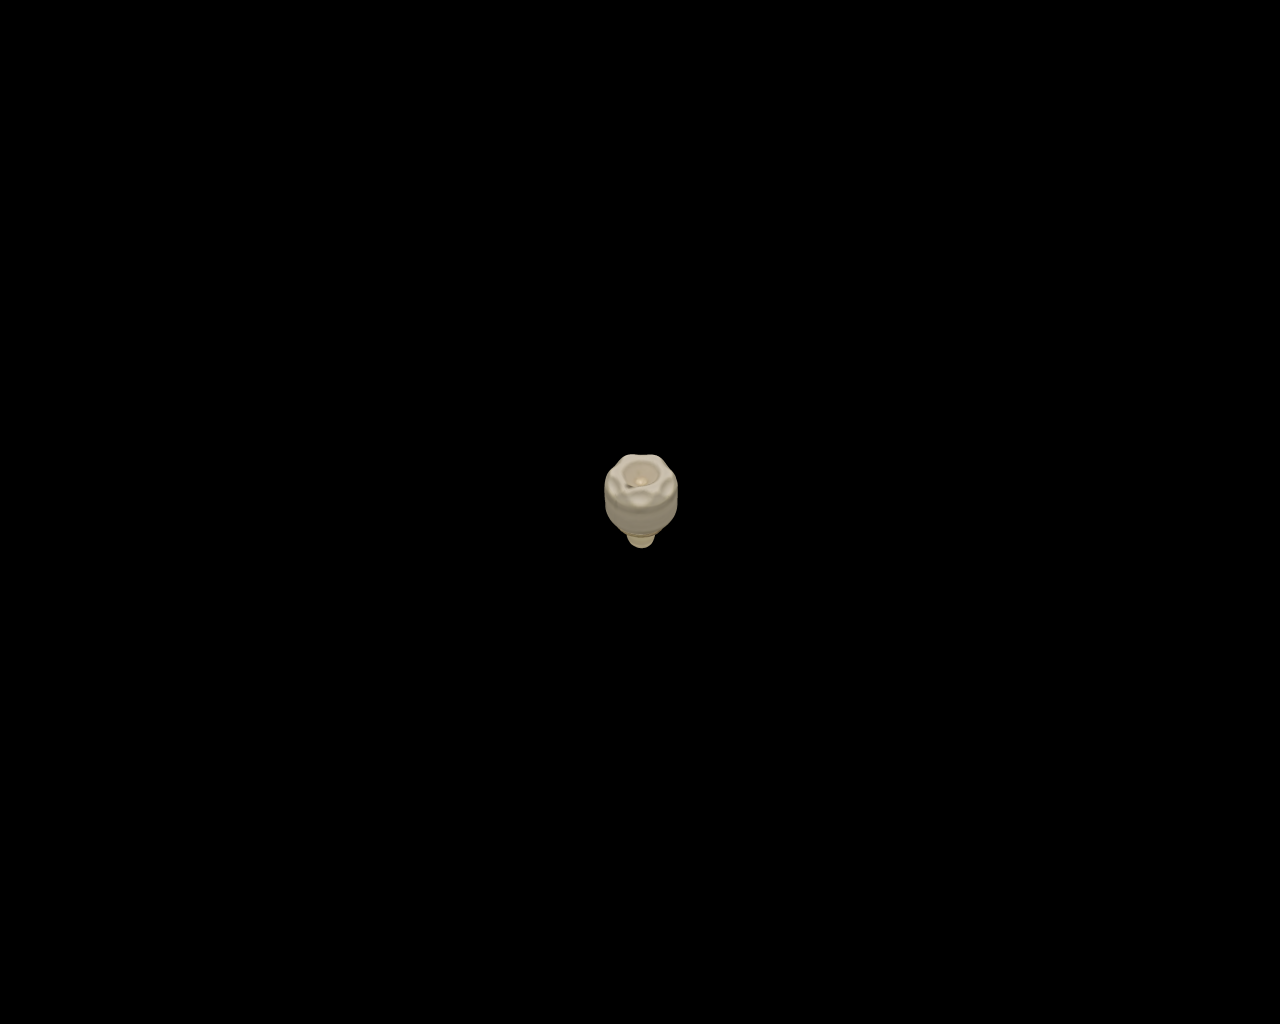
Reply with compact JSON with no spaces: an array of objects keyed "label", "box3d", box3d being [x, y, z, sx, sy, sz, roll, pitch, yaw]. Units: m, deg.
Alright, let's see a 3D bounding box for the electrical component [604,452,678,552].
[{"label":"electrical component","box3d":[0.001,-0.003,0.650,0.043,0.043,0.062,0,-44,0]}]
